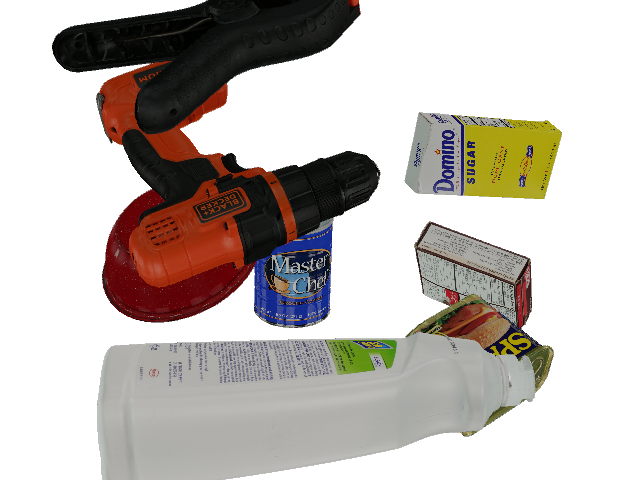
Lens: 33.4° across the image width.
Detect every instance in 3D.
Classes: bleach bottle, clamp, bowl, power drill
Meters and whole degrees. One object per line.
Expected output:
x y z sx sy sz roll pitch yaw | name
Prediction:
0.002 0.093 0.620 0.250 0.068 0.102 -3 19 -6 | bleach bottle
-0.047 -0.105 0.564 0.171 0.039 0.120 -21 42 -15 | clamp
-0.139 -0.002 0.997 0.162 0.162 0.055 0 -41 21 | bowl
-0.072 -0.064 0.783 0.184 0.057 0.188 -21 50 -14 | power drill

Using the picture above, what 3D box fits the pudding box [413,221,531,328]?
0.153 0.036 1.060 0.114 0.039 0.090 20 -30 24 | pudding box

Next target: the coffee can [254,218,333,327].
-0.036 0.028 1.392 0.103 0.140 0.103 1 26 -1 | coffee can

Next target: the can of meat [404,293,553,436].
0.125 0.099 0.876 0.101 0.057 0.084 -26 48 -30 | can of meat

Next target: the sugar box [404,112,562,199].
0.197 -0.101 1.294 0.176 0.093 0.048 0 26 -20 | sugar box
